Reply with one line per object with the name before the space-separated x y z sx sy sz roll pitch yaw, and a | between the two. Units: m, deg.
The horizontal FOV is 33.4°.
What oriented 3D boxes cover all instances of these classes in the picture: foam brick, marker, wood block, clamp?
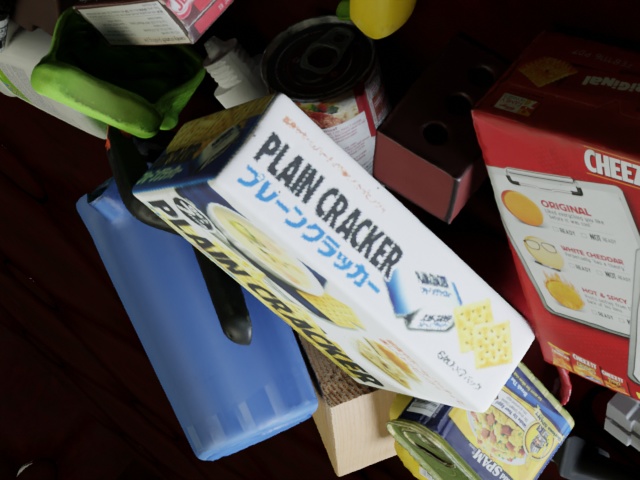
foam brick | 0.071 -0.059 0.567 0.053 0.078 0.051 33 158 15
marker | -0.256 -0.171 0.846 0.020 0.020 0.121 44 163 -10
wood block | 0.038 0.130 0.960 0.206 0.090 0.090 84 164 -63
clamp | -0.083 -0.019 0.783 0.210 0.164 0.036 30 136 11

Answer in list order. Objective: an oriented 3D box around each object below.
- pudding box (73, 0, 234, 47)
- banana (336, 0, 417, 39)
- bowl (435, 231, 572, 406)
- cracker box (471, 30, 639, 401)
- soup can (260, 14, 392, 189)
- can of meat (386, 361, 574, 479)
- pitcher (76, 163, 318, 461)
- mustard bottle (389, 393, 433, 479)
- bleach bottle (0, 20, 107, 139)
pudding box | -0.082 -0.154 0.619 0.114 0.090 0.039 10 145 55
banana | 0.016 -0.159 0.512 0.070 0.037 0.198 28 157 25
bowl | 0.115 0.045 0.734 0.162 0.055 0.162 35 159 15
cracker box | 0.180 0.010 0.527 0.164 0.072 0.213 23 153 37
soup can | 0.010 -0.077 0.651 0.069 0.068 0.102 28 157 31
can of meat | 0.108 0.123 0.703 0.102 0.084 0.058 47 160 -17
pitcher | -0.090 0.050 0.887 0.243 0.149 0.145 66 160 11
mustard bottle | 0.103 0.154 0.855 0.096 0.058 0.191 26 160 19
bleach bottle | -0.259 -0.162 0.959 0.251 0.068 0.102 23 153 45
